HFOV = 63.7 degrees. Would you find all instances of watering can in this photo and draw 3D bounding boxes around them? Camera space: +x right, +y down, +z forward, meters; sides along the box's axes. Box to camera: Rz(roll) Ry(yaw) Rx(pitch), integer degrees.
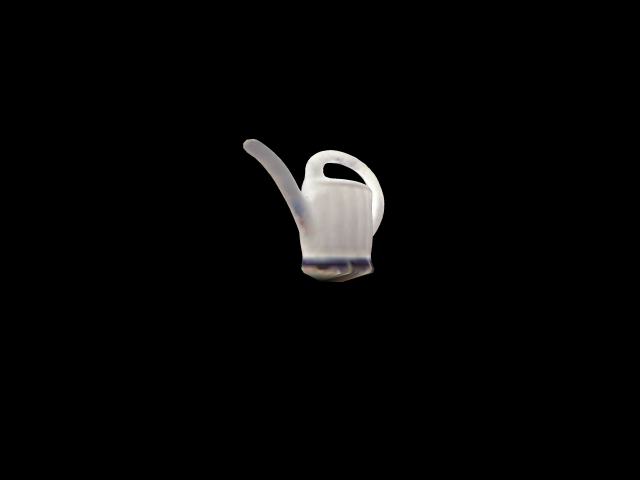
[{"bbox_3d":[0.003,-0.043,0.850,0.103,0.225,0.347,-5,-6,40],"label":"watering can"}]
